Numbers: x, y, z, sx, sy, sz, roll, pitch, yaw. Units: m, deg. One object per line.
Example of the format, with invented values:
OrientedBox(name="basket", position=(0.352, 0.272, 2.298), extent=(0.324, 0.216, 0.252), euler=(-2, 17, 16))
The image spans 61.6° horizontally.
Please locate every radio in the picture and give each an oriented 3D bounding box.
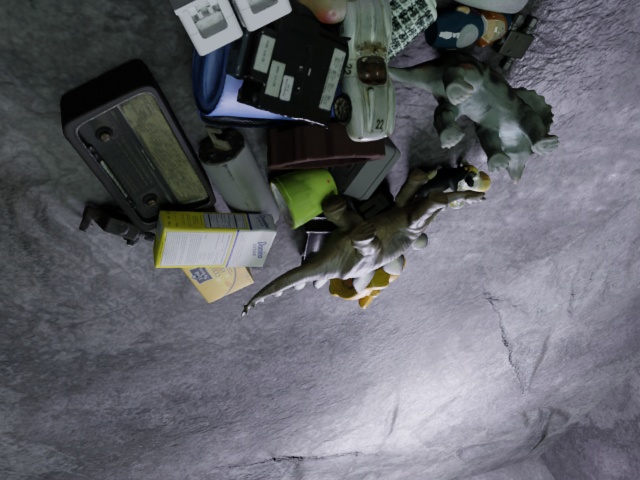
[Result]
OrientedBox(name="radio", position=(-0.251, -0.121, 0.758), extent=(0.131, 0.073, 0.229), euler=(-24, 139, -3))

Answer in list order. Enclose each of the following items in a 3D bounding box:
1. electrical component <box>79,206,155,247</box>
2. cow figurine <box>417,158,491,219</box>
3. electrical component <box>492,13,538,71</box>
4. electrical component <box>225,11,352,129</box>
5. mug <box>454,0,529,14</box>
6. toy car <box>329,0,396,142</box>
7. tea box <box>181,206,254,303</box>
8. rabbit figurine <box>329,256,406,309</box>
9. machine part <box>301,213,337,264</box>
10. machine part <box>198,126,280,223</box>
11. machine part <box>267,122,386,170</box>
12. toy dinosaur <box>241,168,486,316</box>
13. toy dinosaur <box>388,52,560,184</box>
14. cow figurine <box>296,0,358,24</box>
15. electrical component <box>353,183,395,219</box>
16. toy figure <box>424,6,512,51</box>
OrientedBox(name="electrical component", position=(-0.319, -0.019, 0.838), extent=(0.102, 0.078, 0.045), euler=(22, 97, -47))
OrientedBox(name="cow figurine", position=(0.252, -0.111, 1.047), extent=(0.167, 0.068, 0.098), euler=(-25, 134, -4))
OrientedBox(name="electrical component", position=(0.318, -0.325, 0.887), extent=(0.063, 0.021, 0.094), euler=(-2, 135, -29))
OrientedBox(name="electrical component", position=(-0.039, -0.201, 0.622), extent=(0.134, 0.058, 0.114), euler=(10, 101, -38))
OrientedBox(name="mug", position=(0.237, -0.358, 0.753), extent=(0.107, 0.110, 0.080), euler=(-3, 127, -9))
OrientedBox(name="toy car", position=(0.056, -0.227, 0.684), extent=(0.073, 0.056, 0.201), euler=(-13, 105, -35))
OrientedBox(name="tea box", position=(-0.193, 0.027, 0.948), extent=(0.098, 0.068, 0.169), euler=(-26, 140, -2))
OrientedBox(name="rabbit figurine", position=(0.110, 0.074, 1.130), extent=(0.173, 0.122, 0.162), euler=(-16, 145, -41))
OrientedBox(name="machine part", position=(-0.002, -0.003, 1.043), extent=(0.084, 0.039, 0.138), euler=(-5, 133, -31))
OrientedBox(name="machine part", position=(-0.126, -0.089, 0.857), extent=(0.079, 0.079, 0.243), euler=(-26, 140, -1))
OrientedBox(name="machine part", position=(0.008, -0.142, 0.813), extent=(0.179, 0.179, 0.056), euler=(-6, 94, -23))
OrientedBox(name="toy dinosaur", position=(0.070, 0.012, 0.931), extent=(0.472, 0.105, 0.198), euler=(-20, 144, -5))
OrientedBox(name="toy dinosaur", position=(0.250, -0.228, 0.867), extent=(0.404, 0.192, 0.131), euler=(29, 128, -28))
OrientedBox(name="cow figurine", position=(0.011, -0.342, 0.601), extent=(0.127, 0.085, 0.194), euler=(-1, 91, -10))
OrientedBox(name="electrical component", position=(0.097, -0.044, 1.026), extent=(0.119, 0.075, 0.047), euler=(-32, 141, 10))
OrientedBox(name="toy figure", position=(0.235, -0.324, 0.822), extent=(0.154, 0.058, 0.064), euler=(-13, 171, -18))
